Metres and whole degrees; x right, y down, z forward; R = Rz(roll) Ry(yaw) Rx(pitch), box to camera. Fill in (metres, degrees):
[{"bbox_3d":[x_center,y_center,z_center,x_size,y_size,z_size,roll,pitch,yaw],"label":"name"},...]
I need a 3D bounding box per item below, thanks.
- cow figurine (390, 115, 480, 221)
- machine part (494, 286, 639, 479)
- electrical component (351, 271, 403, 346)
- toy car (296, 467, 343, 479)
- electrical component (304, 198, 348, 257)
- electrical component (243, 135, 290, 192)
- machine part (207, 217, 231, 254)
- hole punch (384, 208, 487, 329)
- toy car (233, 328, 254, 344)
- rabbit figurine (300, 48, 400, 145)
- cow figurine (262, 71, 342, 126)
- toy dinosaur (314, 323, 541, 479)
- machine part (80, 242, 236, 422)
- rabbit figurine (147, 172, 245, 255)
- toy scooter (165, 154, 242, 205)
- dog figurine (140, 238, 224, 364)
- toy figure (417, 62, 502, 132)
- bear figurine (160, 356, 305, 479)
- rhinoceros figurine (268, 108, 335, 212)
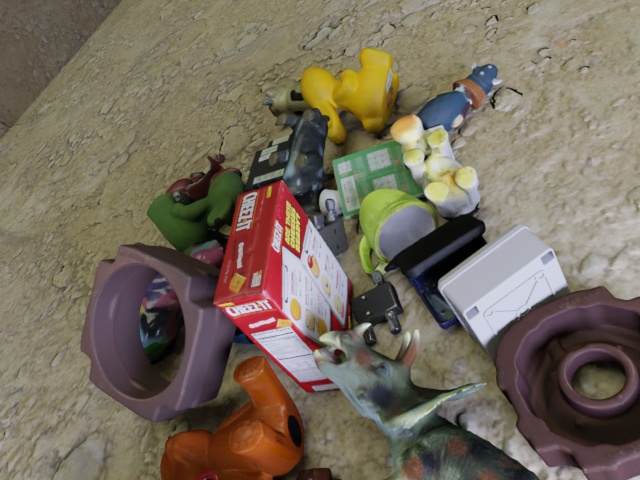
[{"bbox_3d":[0.158,-0.098,0.735,0.068,0.098,0.167,-31,53,9],"label":"cow figurine"},{"bbox_3d":[0.252,0.128,0.487,0.179,0.056,0.179,-20,43,20],"label":"machine part"},{"bbox_3d":[0.071,0.086,0.694,0.063,0.021,0.094,-27,51,17],"label":"electrical component"},{"bbox_3d":[-0.018,0.324,0.522,0.089,0.053,0.202,-19,44,27],"label":"toy car"},{"bbox_3d":[-0.001,-0.001,0.788,0.045,0.102,0.078,5,31,38],"label":"electrical component"},{"bbox_3d":[-0.068,-0.134,0.992,0.115,0.058,0.134,-10,47,28],"label":"electrical component"},{"bbox_3d":[-0.106,0.016,0.811,0.039,0.139,0.084,-55,10,7],"label":"machine part"},{"bbox_3d":[0.160,0.033,0.648,0.142,0.092,0.116,-36,9,8],"label":"hole punch"},{"bbox_3d":[-0.092,0.087,0.756,0.162,0.103,0.109,-8,92,48],"label":"toy car"},{"bbox_3d":[0.044,-0.255,0.964,0.173,0.122,0.162,15,93,15],"label":"rabbit figurine"},{"bbox_3d":[-0.030,-0.285,1.090,0.127,0.085,0.195,-44,40,-16],"label":"cow figurine"},{"bbox_3d":[0.132,0.235,0.445,0.192,0.131,0.405,-42,47,-7],"label":"toy dinosaur"},{"bbox_3d":[-0.213,0.117,0.712,0.202,0.087,0.200,19,97,31],"label":"machine part"},{"bbox_3d":[-0.202,-0.052,0.967,0.170,0.121,0.159,-44,46,-2],"label":"rabbit figurine"},{"bbox_3d":[-0.240,-0.115,1.095,0.184,0.075,0.135,-24,42,13],"label":"toy scooter"},{"bbox_3d":[-0.216,0.089,0.859,0.219,0.108,0.192,-23,41,15],"label":"dog figurine"},{"bbox_3d":[0.219,-0.221,0.851,0.154,0.064,0.058,-38,0,-6],"label":"toy figure"},{"bbox_3d":[-0.122,0.235,0.630,0.196,0.131,0.120,-19,39,15],"label":"bear figurine"},{"bbox_3d":[-0.026,-0.123,0.885,0.073,0.112,0.190,-1,79,29],"label":"rhinoceros figurine"}]
